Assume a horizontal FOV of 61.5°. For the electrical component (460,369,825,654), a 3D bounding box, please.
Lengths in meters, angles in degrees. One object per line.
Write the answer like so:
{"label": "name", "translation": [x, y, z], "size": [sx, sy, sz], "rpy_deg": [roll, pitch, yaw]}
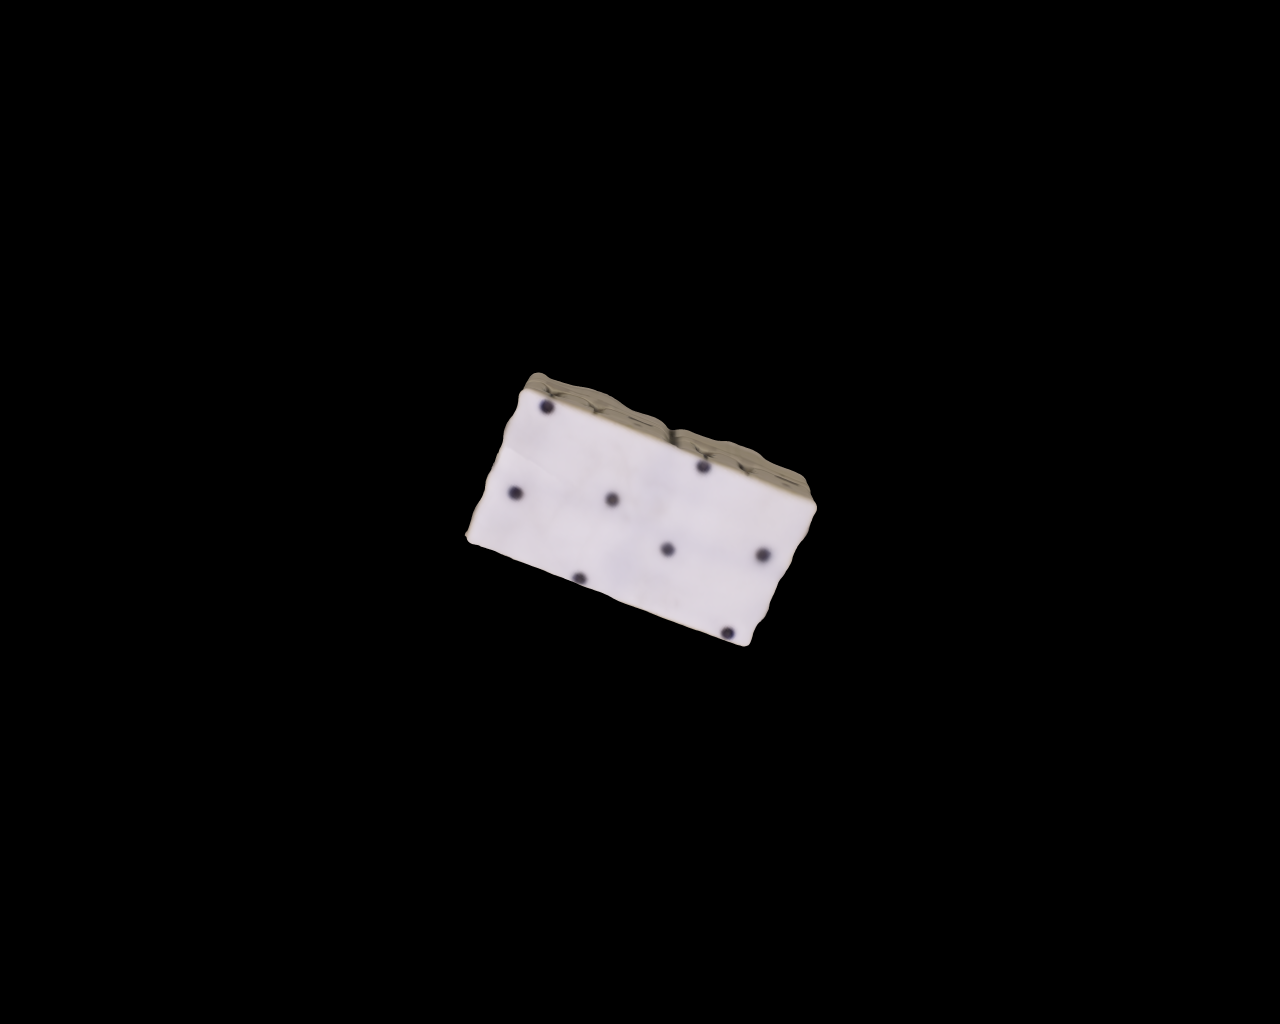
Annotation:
{"label": "electrical component", "translation": [0.001, -0.003, 0.650], "size": [0.186, 0.105, 0.060], "rpy_deg": [21, 18, -7]}
